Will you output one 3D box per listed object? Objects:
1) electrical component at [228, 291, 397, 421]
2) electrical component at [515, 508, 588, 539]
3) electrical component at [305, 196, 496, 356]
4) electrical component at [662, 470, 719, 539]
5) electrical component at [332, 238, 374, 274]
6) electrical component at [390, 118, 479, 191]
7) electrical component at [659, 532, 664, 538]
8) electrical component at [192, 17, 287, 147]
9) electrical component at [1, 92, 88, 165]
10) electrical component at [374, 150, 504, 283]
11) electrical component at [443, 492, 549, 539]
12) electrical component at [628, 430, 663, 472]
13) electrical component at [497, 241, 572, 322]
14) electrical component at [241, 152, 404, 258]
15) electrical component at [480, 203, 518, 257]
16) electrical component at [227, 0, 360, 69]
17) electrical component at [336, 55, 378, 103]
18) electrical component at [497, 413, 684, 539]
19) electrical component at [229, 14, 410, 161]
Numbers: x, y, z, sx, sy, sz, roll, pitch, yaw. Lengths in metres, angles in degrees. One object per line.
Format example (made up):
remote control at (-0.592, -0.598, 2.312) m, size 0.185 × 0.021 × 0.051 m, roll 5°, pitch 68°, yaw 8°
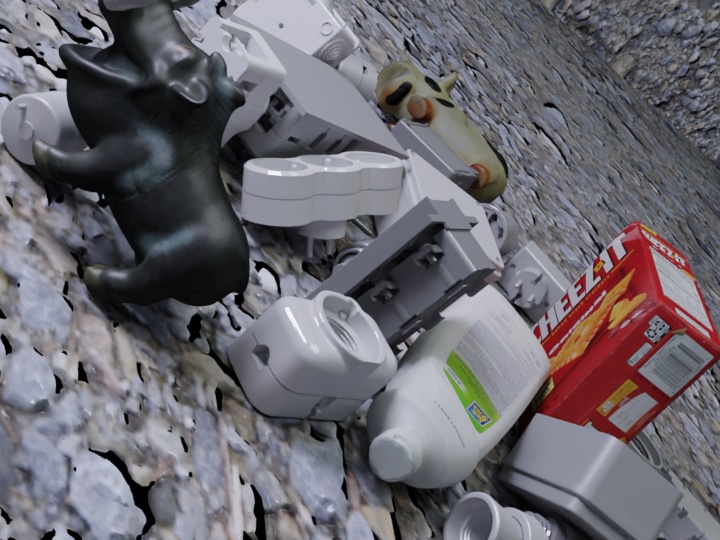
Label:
electrical component at (-0.024, 0.052, 0.656) m, size 0.095 × 0.059 × 0.053 m, roll 15°, pitch 39°, yaw -53°
electrical component at (0.129, 0.188, 0.732) m, size 0.078 × 0.040 × 0.040 m, roll 40°, pitch 24°, yaw -17°
electrical component at (0.027, 0.012, 0.732) m, size 0.063 × 0.121 × 0.079 m, roll 57°, pitch 24°, yaw 15°
electrical component at (0.265, 0.224, 0.895) m, size 0.089 × 0.056 × 0.050 m, roll 48°, pitch 23°, yaw 2°
electrical component at (0.000, 0.000, 0.807) m, size 0.043 × 0.043 × 0.062 m, roll 52°, pitch 24°, yaw 10°
electrical component at (0.057, -0.104, 1.063) m, size 0.096 × 0.061 × 0.062 m, roll 47°, pitch 21°, yaw 19°
electrical component at (0.204, 0.208, 0.826) m, size 0.040 × 0.046 × 0.040 m, roll 39°, pitch 23°, yaw -21°
electrical component at (-0.103, -0.130, 0.774) m, size 0.050 × 0.089 × 0.056 m, roll 56°, pitch 24°, yaw 19°
electrical component at (-0.176, -0.085, 0.635) m, size 0.040 × 0.040 × 0.078 m, roll 49°, pitch 22°, yaw 4°
electrical component at (0.067, -0.039, 0.972) m, size 0.109 × 0.056 × 0.108 m, roll 34°, pitch 26°, yaw -29°
electrical component at (0.087, 0.170, 0.681) m, size 0.055 × 0.045 × 0.045 m, roll 31°, pitch 27°, yaw -35°
electrical component at (0.218, 0.162, 0.912) m, size 0.078 × 0.057 × 0.058 m, roll 18°, pitch 36°, yaw -50°
electrical component at (0.170, 0.015, 1.079) m, size 0.065 × 0.047 × 0.077 m, roll 49°, pitch 23°, yaw 4°
electrical component at (-0.028, -0.045, 0.803) m, size 0.138 × 0.073 × 0.052 m, roll -10°, pitch 23°, yaw -41°
electrical component at (0.130, -0.038, 1.087) m, size 0.055 × 0.055 × 0.047 m, roll 55°, pitch 20°, yaw 17°
electrical component at (-0.064, -0.214, 0.973) m, size 0.099 × 0.100 × 0.048 m, roll 54°, pitch 11°, yaw 15°
electrical component at (-0.018, -0.190, 1.073) m, size 0.047 × 0.055 × 0.055 m, roll 22°, pitch 33°, yaw -40°
electrical component at (0.158, 0.152, 0.756) m, size 0.078 × 0.057 × 0.113 m, roll 40°, pitch -12°, yaw -17°
electrical component at (-0.048, -0.127, 0.886) m, size 0.105 × 0.060 × 0.186 m, roll 54°, pitch 18°, yaw 20°
